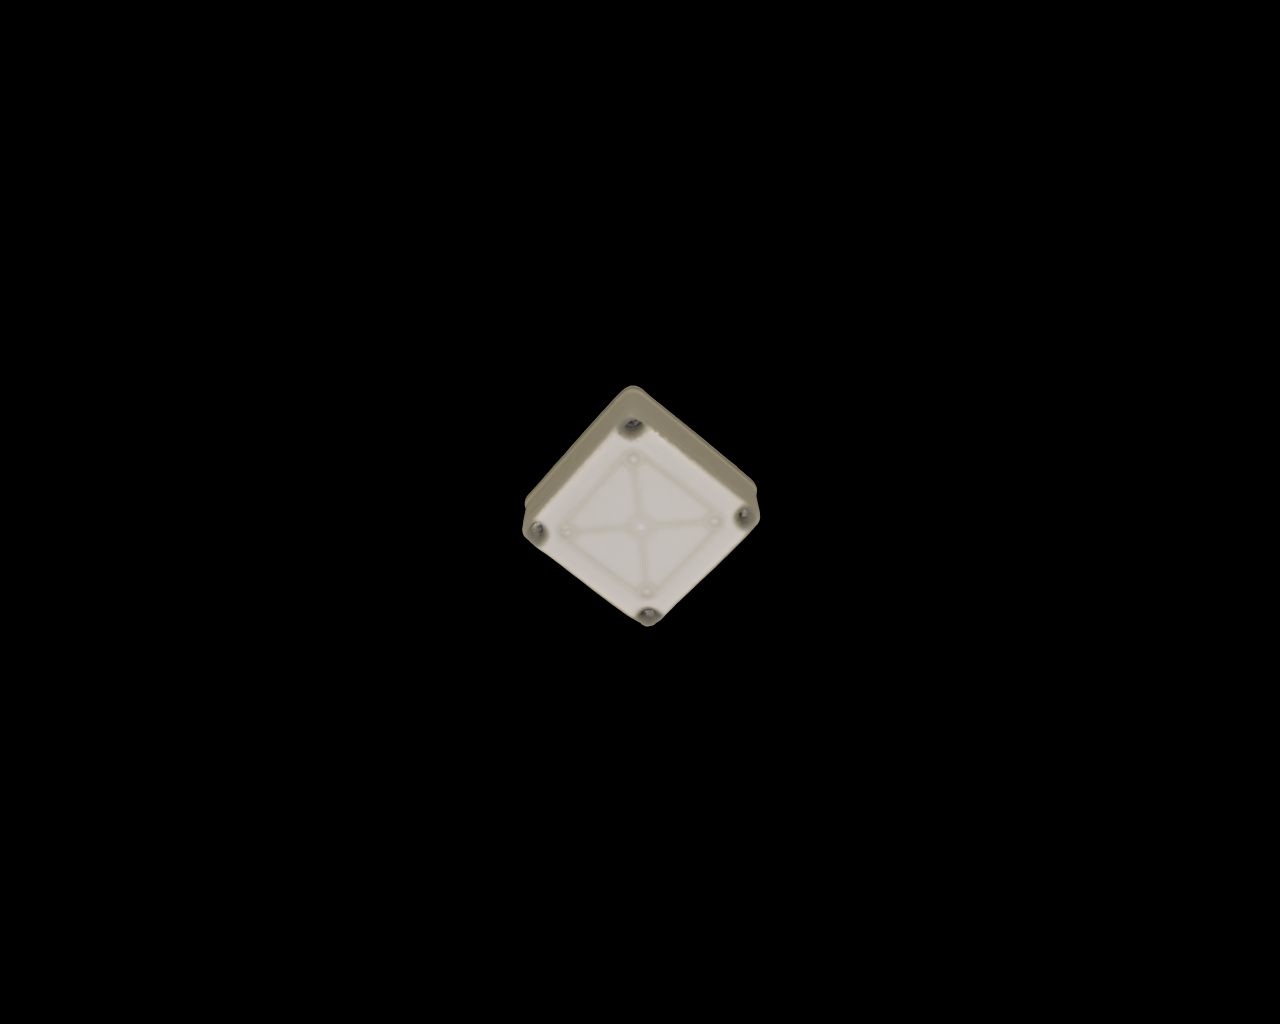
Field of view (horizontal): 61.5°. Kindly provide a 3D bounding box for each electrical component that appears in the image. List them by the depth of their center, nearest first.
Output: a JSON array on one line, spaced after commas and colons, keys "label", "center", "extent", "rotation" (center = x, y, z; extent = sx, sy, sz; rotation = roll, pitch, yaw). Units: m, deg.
[{"label": "electrical component", "center": [0.001, -0.003, 0.650], "extent": [0.108, 0.108, 0.056], "rotation": [38, 20, -16]}]
